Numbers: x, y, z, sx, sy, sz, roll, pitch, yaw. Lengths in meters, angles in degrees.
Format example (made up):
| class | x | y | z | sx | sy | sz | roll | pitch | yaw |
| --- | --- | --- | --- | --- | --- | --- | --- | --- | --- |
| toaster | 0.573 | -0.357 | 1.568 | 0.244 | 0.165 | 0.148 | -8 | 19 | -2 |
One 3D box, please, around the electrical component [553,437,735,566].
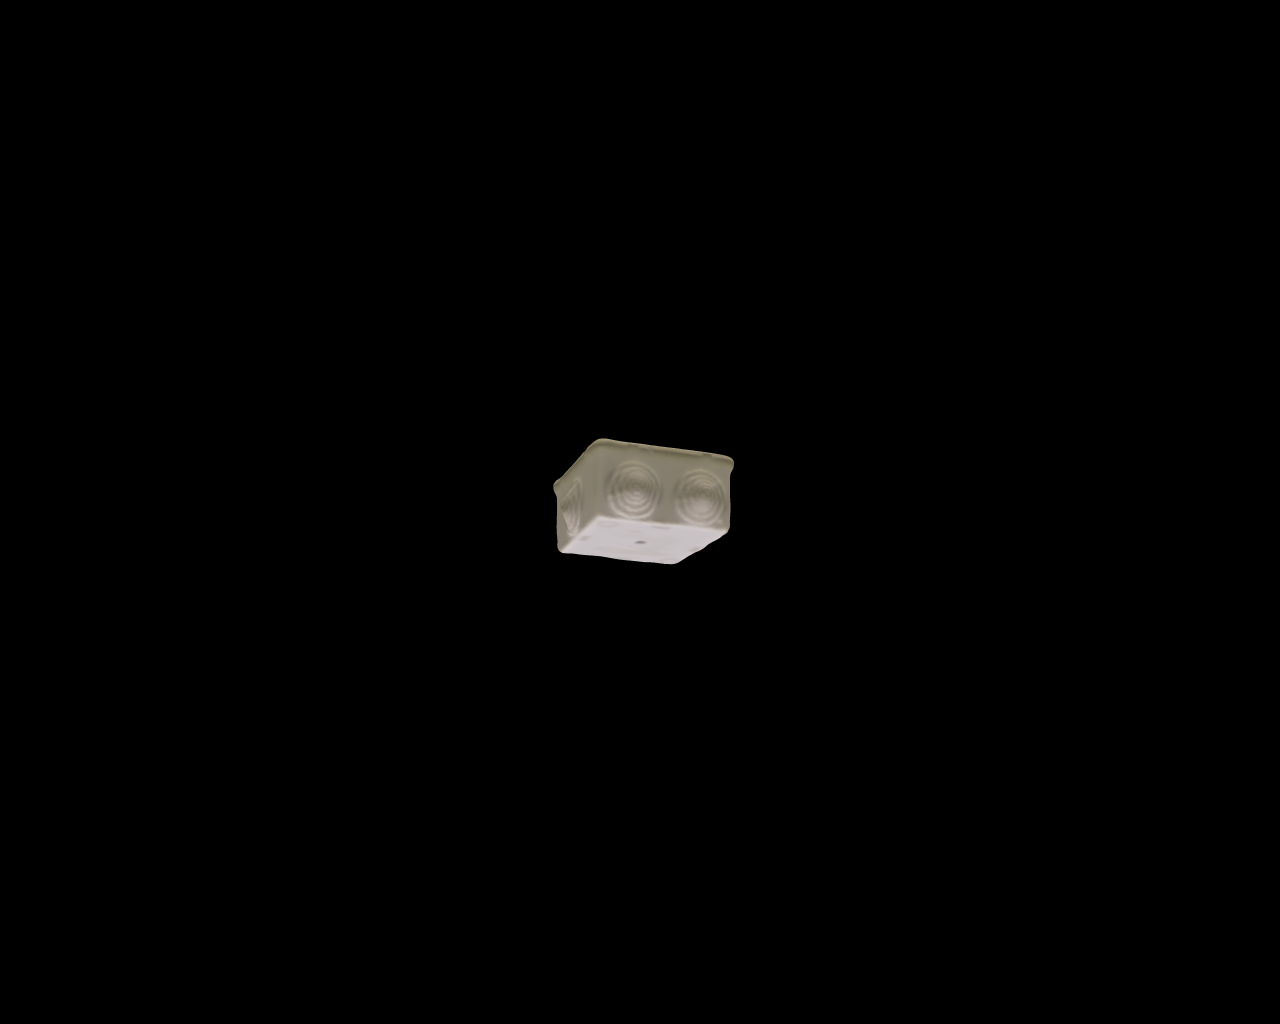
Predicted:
| class | x | y | z | sx | sy | sz | roll | pitch | yaw |
| --- | --- | --- | --- | --- | --- | --- | --- | --- | --- |
| electrical component | 0.001 | -0.003 | 0.650 | 0.100 | 0.048 | 0.099 | 7 | -19 | -20 |
